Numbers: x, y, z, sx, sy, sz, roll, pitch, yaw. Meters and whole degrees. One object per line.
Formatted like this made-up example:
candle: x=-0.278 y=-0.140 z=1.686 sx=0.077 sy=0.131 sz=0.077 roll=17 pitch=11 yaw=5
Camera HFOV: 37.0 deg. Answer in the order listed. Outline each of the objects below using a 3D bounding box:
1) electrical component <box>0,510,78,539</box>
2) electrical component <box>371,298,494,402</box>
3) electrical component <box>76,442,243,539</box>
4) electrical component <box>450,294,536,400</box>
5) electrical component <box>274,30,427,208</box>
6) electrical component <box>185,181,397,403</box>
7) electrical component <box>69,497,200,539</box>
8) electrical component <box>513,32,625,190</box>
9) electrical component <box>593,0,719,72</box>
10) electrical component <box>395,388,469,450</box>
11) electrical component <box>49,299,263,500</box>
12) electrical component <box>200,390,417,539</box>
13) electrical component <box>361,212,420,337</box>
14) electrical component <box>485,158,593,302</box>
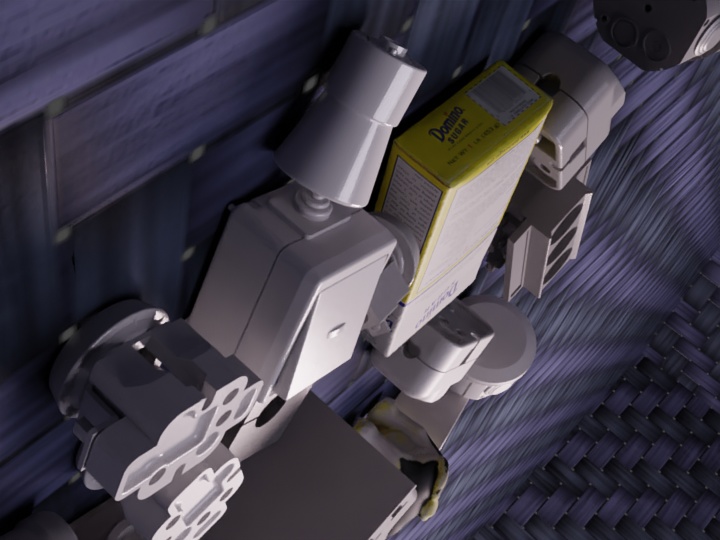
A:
electrical component: x=-0.153 y=0.134 z=0.479 sx=0.046 sy=0.040 sz=0.040 roll=-21 pitch=147 yaw=-48
electrical component: x=0.052 y=0.058 z=0.800 sx=0.059 sy=0.054 sz=0.095 roll=-56 pitch=162 yaw=18
electrical component: x=-0.095 y=0.093 z=0.505 sx=0.058 sy=0.057 sz=0.078 roll=-44 pitch=162 yaw=-20
electrical component: x=0.103 y=0.065 z=0.899 sx=0.080 sy=0.080 sz=0.051 roll=-41 pitch=166 yaw=-27
electrical component: x=-0.002 y=-0.064 z=0.440 sx=0.065 sy=0.044 sz=0.044 roll=-60 pitch=160 yaw=16
electrical component: x=-0.027 y=0.005 z=0.482 sx=0.062 sy=0.061 sz=0.096 roll=-29 pitch=153 yaw=-49
electrical component: x=-0.141 y=0.182 z=0.519 sx=0.150 sy=0.089 sz=0.061 roll=-29 pitch=153 yaw=-49
electrical component: x=0.118 y=-0.096 z=0.642 sx=0.059 sy=0.054 sz=0.095 roll=-49 pitch=163 yaw=-5
electrical component: x=0.182 y=-0.159 z=0.631 sx=0.051 sy=0.080 sz=0.080 roll=-28 pitch=153 yaw=-38
electrical component: x=0.071 y=0.120 z=0.956 sx=0.099 sy=0.064 sz=0.099 roll=-44 pitch=162 yaw=-19
electrical component: x=-0.087 y=0.049 z=0.433 sx=0.078 sy=0.057 sz=0.058 roll=-30 pitch=154 yaw=-48
electrical component: x=-0.064 y=0.170 z=0.657 sx=0.186 sy=0.105 sz=0.060 roll=-47 pitch=163 yaw=-9
electrical component: x=0.000 y=0.000 z=0.553 sx=0.048 sy=0.066 sz=0.055 roll=-19 pitch=-165 yaw=40
electrical component: x=0.120 y=-0.034 z=0.761 sx=0.078 sy=0.063 sz=0.121 roll=-46 pitch=162 yaw=-11
